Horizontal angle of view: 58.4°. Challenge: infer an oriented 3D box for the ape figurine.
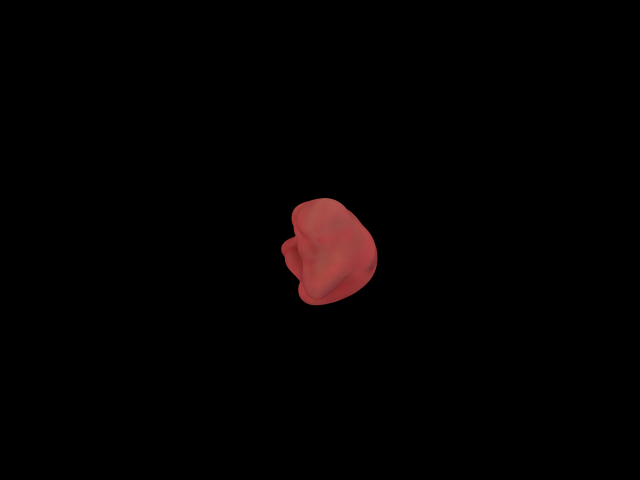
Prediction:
[{"bbox_3d":[0.004,0.001,0.400,0.076,0.092,0.078,11,60,7],"label":"ape figurine"}]
